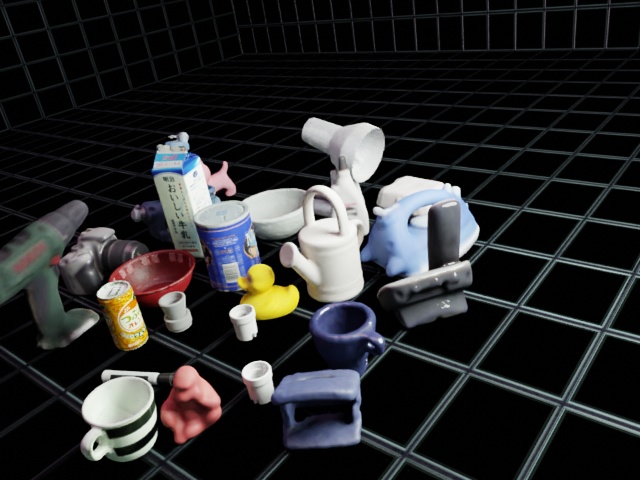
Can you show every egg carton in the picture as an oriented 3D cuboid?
[{"bbox_3d":[0.198,-0.084,1.212,0.149,0.069,0.107,17,37,41],"label":"egg carton"}]

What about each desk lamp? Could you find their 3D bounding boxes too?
[{"bbox_3d":[0.041,-0.158,1.245,0.202,0.214,0.118,13,35,37],"label":"desk lamp"}]

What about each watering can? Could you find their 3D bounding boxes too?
[{"bbox_3d":[0.011,0.004,0.964,0.100,0.194,0.173,4,30,25],"label":"watering can"}]

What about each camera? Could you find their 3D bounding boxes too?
[{"bbox_3d":[-0.425,0.034,1.146,0.136,0.101,0.143,1,29,19],"label":"camera"}]

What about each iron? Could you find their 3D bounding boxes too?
[{"bbox_3d":[0.193,-0.033,1.036,0.259,0.142,0.118,-25,31,-27],"label":"iron"}]

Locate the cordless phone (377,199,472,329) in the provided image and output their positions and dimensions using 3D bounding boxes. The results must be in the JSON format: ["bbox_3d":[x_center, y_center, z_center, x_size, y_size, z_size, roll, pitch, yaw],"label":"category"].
[{"bbox_3d":[0.157,0.030,0.878,0.148,0.185,0.094,-17,28,-15],"label":"cordless phone"}]

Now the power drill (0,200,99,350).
[{"bbox_3d":[-0.458,0.067,0.972,0.075,0.209,0.230,5,30,26],"label":"power drill"}]

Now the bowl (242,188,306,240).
[{"bbox_3d":[-0.092,-0.046,1.224,0.167,0.075,0.167,-7,27,4],"label":"bowl"}]

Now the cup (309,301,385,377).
[{"bbox_3d":[0.045,0.149,0.782,0.117,0.095,0.092,18,38,42],"label":"cup"}]

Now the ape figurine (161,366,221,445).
[{"bbox_3d":[-0.169,0.205,0.744,0.077,0.092,0.076,-3,28,12],"label":"ape figurine"}]

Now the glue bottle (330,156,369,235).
[{"bbox_3d":[0.053,-0.086,1.148,0.078,0.173,0.037,-11,27,-4],"label":"glue bottle"}]

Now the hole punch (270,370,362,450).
[{"bbox_3d":[-0.004,0.194,0.713,0.108,0.091,0.101,-6,27,6],"label":"hole punch"}]

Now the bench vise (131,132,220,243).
[{"bbox_3d":[-0.318,-0.114,1.267,0.121,0.220,0.208,6,31,27],"label":"bench vise"}]

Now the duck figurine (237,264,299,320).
[{"bbox_3d":[-0.091,0.081,0.965,0.104,0.086,0.077,-5,27,9],"label":"duck figurine"}]

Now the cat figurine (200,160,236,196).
[{"bbox_3d":[-0.288,-0.161,1.461,0.128,0.118,0.067,-21,30,-22],"label":"cat figurine"}]
